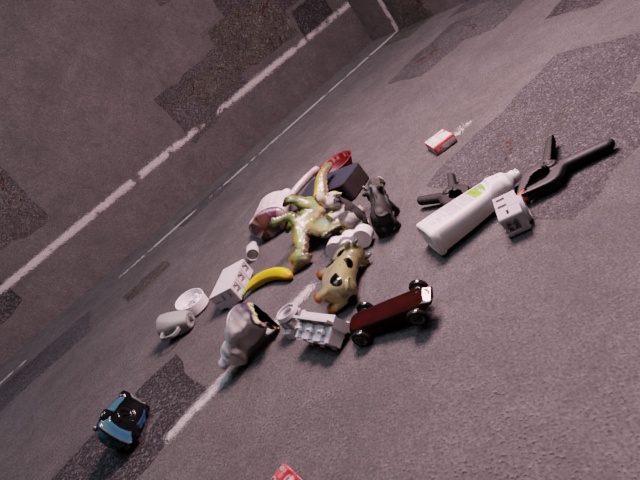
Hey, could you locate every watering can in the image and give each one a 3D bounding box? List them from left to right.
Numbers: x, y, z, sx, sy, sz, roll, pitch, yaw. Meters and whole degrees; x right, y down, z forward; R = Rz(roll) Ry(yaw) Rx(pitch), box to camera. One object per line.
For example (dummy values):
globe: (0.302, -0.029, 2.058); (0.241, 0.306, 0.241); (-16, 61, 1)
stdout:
watering can: (-0.142, -0.128, 1.863); (0.343, 0.103, 0.229); (-37, 21, 23)

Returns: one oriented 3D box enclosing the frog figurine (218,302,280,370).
frog figurine: (-0.198, 0.237, 1.266); (0.159, 0.123, 0.137); (-45, -11, 5)

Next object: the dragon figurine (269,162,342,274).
dragon figurine: (0.005, -0.079, 1.565); (0.244, 0.120, 0.416); (18, 64, 36)
